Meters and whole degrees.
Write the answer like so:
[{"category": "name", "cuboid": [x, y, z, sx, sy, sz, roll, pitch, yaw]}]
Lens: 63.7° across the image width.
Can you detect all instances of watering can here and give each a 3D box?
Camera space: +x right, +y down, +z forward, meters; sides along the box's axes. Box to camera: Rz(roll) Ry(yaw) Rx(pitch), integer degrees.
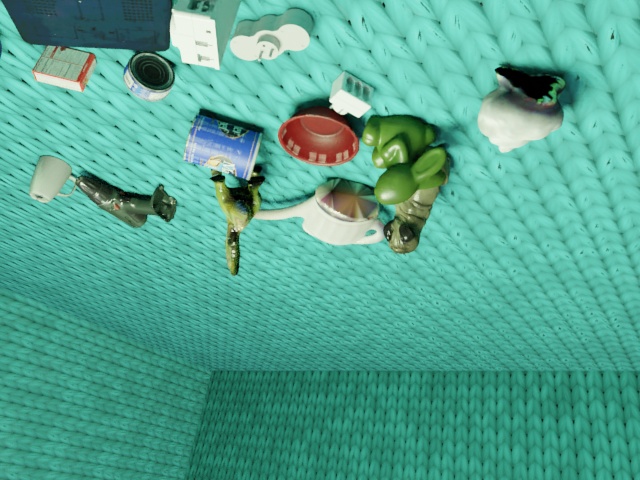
[{"category": "watering can", "cuboid": [0.004, -0.063, 1.247, 0.347, 0.106, 0.220, 13, 152, -7]}]

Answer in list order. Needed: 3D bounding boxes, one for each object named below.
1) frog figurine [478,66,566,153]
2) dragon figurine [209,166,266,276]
[{"category": "frog figurine", "cuboid": [0.330, -0.195, 0.866, 0.137, 0.125, 0.155, -6, 142, -10]}, {"category": "dragon figurine", "cuboid": [-0.184, -0.033, 1.168, 0.122, 0.418, 0.238, -2, 115, -9]}]
